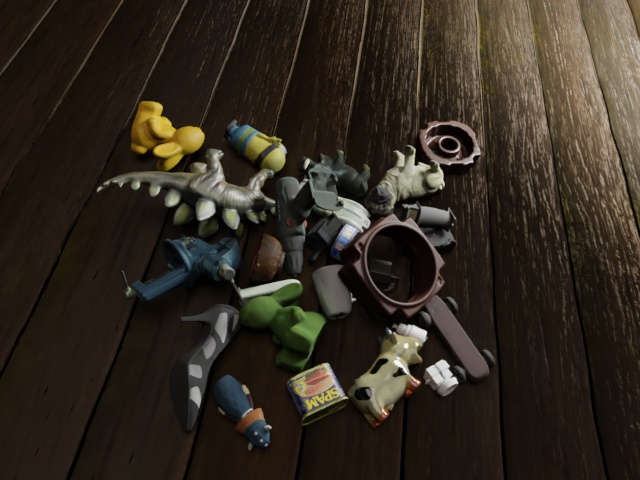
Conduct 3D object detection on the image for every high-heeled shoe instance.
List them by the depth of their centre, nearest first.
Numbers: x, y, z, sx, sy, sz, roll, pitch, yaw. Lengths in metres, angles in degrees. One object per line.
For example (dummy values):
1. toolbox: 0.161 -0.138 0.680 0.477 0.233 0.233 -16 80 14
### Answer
1. high-heeled shoe: -0.218 0.251 1.082 0.145 0.086 0.248 10 68 -37

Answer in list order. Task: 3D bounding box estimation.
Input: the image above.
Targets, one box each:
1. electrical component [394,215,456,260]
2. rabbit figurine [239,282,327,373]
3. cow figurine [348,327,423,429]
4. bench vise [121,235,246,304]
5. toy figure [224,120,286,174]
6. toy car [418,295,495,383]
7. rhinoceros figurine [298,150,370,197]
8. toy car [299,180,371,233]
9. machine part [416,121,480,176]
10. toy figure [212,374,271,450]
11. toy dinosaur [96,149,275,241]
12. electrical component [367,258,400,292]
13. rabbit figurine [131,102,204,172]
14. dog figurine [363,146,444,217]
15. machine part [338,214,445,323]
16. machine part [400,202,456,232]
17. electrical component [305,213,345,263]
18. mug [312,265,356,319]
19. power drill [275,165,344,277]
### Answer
1. electrical component: 0.246 -0.010 1.305 0.134 0.058 0.115 -14 56 -16
2. rabbit figurine: -0.077 0.160 1.110 0.170 0.121 0.159 25 50 7
3. cow figurine: 0.137 0.267 1.088 0.195 0.085 0.127 -38 73 -26
4. bench vise: -0.288 0.069 1.129 0.240 0.128 0.224 -29 43 -30
5. toy figure: -0.171 -0.239 1.403 0.180 0.082 0.089 31 76 6
6. toy car: 0.289 0.213 1.158 0.089 0.053 0.202 -28 66 -12
7. rhinoceros figurine: 0.037 -0.167 1.387 0.190 0.073 0.112 24 67 8
8. toy car: 0.031 -0.080 1.319 0.202 0.056 0.073 27 56 3
9. machine part: 0.352 -0.253 1.487 0.179 0.056 0.179 3 56 -4
10. toy figure: -0.145 0.328 1.025 0.154 0.064 0.058 47 24 18
11. toy dinosaur: -0.259 -0.108 1.251 0.471 0.105 0.198 12 57 -20
12. electrical component: 0.131 0.081 1.240 0.102 0.045 0.078 9 26 -3
13. rabbit figurine: -0.386 -0.261 1.368 0.173 0.121 0.162 11 60 0
14. dog figurine: 0.217 -0.118 1.369 0.172 0.121 0.190 29 80 -3
15. machine part: 0.158 0.060 1.165 0.201 0.087 0.201 -37 91 -26
16. machine part: 0.248 -0.048 1.259 0.139 0.084 0.039 0 21 -18
17. electrical component: -0.003 -0.004 1.258 0.047 0.075 0.119 49 61 -12
18. mug: 0.043 0.118 1.187 0.109 0.080 0.107 1 64 -22
19. power drill: -0.031 -0.055 1.201 0.086 0.207 0.232 0 66 -28
